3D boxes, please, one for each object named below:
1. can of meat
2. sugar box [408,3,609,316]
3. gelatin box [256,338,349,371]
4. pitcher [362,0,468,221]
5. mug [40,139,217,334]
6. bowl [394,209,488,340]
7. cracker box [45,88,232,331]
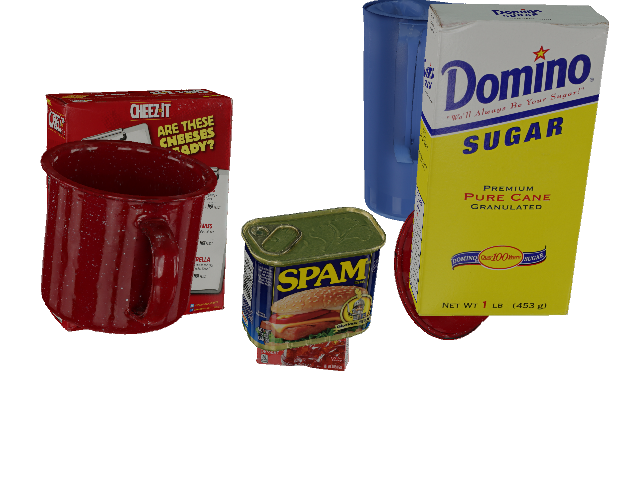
[{"bbox_3d":[-0.008,0.029,0.786,0.102,0.084,0.057,-8,36,-19],"label":"can of meat"},{"bbox_3d":[0.103,-0.043,0.606,0.093,0.176,0.048,-1,27,-4],"label":"sugar box"},{"bbox_3d":[-0.017,0.085,1.032,0.089,0.073,0.030,4,15,10],"label":"gelatin box"},{"bbox_3d":[0.106,-0.145,1.205,0.149,0.243,0.145,-12,26,-31],"label":"pitcher"},{"bbox_3d":[-0.101,0.003,0.569,0.093,0.081,0.117,-3,25,-31],"label":"mug"},{"bbox_3d":[0.159,0.030,1.188,0.161,0.162,0.055,0,-5,-39],"label":"bowl"},{"bbox_3d":[-0.173,-0.033,1.012,0.163,0.214,0.072,-7,19,-31],"label":"cracker box"}]
